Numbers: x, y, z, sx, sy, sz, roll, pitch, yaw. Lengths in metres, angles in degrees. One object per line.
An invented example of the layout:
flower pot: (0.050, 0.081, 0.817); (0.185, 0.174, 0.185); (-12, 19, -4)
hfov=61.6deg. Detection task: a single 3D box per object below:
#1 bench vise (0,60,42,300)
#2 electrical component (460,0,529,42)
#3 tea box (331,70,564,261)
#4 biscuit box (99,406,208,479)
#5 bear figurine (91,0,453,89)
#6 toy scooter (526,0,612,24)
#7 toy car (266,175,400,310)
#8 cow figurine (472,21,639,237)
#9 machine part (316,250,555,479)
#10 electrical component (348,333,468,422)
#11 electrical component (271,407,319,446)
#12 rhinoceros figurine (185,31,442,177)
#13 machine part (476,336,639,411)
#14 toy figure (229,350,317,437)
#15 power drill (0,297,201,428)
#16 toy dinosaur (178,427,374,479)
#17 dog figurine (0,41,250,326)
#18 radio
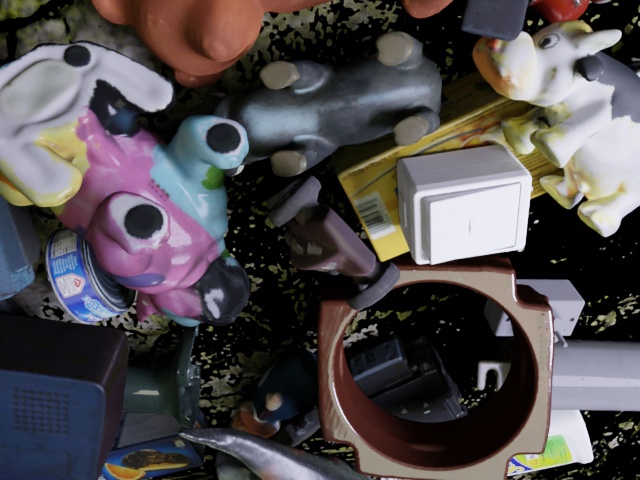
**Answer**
bench vise: (-0.316, -0.050, 0.378); (0.241, 0.129, 0.223); (-9, 121, -5)
electrical component: (0.095, -0.158, 0.247); (0.075, 0.048, 0.119); (16, 106, 2)
tea box: (0.104, -0.065, 0.437); (0.170, 0.068, 0.098); (-23, 123, 8)
biscuit box: (-0.234, 0.237, 0.612); (0.203, 0.059, 0.062); (-14, 124, 5)
bear figurine: (-0.034, -0.159, 0.326); (0.196, 0.132, 0.120); (-35, 139, 9)
toy scooter: (0.117, -0.191, 0.313); (0.075, 0.135, 0.183); (-40, 118, 22)
toy car: (-0.001, -0.001, 0.395); (0.053, 0.202, 0.089); (-40, 99, 1)
cow figurine: (0.173, -0.087, 0.348); (0.098, 0.068, 0.167); (-41, 123, 10)
machine part: (0.100, 0.110, 0.496); (0.201, 0.087, 0.201); (0, 98, 8)
electrical component: (0.087, 0.167, 0.599); (0.115, 0.058, 0.134); (-30, 122, 12)
electrical component: (-0.024, 0.222, 0.627); (0.063, 0.021, 0.094); (-14, 149, -48)
rhinoceros figurine: (-0.009, -0.093, 0.384); (0.190, 0.112, 0.073); (-12, 108, 13)
machine part: (0.290, 0.147, 0.593); (0.243, 0.079, 0.079); (3, 124, -5)
toy figure: (-0.055, 0.184, 0.594); (0.064, 0.058, 0.154); (22, 118, -43)
power drill: (-0.224, 0.126, 0.528); (0.207, 0.086, 0.231); (-3, 124, -9)
toy dinosaur: (-0.004, 0.265, 0.528); (0.192, 0.131, 0.404); (-5, 146, -1)
dog figurine: (-0.134, -0.013, 0.395); (0.191, 0.108, 0.219); (31, 153, 2)
radio: (-0.287, 0.133, 0.451); (0.230, 0.073, 0.131); (9, 115, -5)
